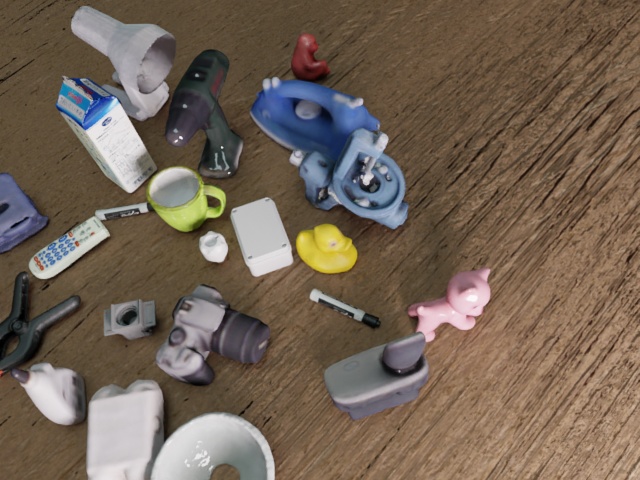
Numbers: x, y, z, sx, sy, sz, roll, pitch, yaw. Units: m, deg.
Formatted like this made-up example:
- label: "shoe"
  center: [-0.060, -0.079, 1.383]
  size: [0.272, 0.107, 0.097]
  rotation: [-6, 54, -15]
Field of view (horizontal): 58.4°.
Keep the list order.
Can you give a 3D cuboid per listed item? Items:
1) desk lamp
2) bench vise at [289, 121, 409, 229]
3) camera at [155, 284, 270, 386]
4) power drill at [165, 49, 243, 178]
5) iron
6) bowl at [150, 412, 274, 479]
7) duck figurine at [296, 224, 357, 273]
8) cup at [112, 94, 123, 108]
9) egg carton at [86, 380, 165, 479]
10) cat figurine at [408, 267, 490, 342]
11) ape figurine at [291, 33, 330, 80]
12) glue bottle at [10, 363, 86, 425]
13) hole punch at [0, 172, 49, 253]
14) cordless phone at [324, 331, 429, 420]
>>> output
- label: "desk lamp"
  center: [-0.358, -0.326, 1.069]
  size: [0.202, 0.214, 0.118]
  rotation: [24, 66, 17]
- label: "bench vise"
  center: [0.041, -0.105, 0.913]
  size: [0.207, 0.220, 0.121]
  rotation: [6, 62, 8]
- label: "camera"
  center: [-0.156, 0.148, 0.861]
  size: [0.136, 0.101, 0.143]
  rotation: [17, 64, 13]
- label: "power drill"
  center: [-0.196, -0.203, 0.992]
  size: [0.075, 0.208, 0.229]
  rotation: [4, 62, 7]
- label: "iron"
  center: [-0.027, -0.237, 1.034]
  size: [0.257, 0.141, 0.119]
  rotation: [20, 65, 15]
- label: "bowl"
  center: [-0.139, 0.327, 0.778]
  size: [0.167, 0.075, 0.167]
  rotation: [-2, 62, 4]
- label: "duck figurine"
  center: [0.009, 0.003, 0.934]
  size: [0.104, 0.086, 0.077]
  rotation: [19, 65, 14]
- label: "cup"
  center: [-0.416, -0.215, 1.082]
  size: [0.117, 0.095, 0.091]
  rotation: [3, 62, 7]
- label: "egg carton"
  center: [-0.275, 0.278, 0.819]
  size: [0.107, 0.069, 0.150]
  rotation: [-11, 61, -1]
- label: "cat figurine"
  center: [0.198, 0.091, 0.852]
  size: [0.128, 0.118, 0.067]
  rotation: [-18, 62, -5]
- label: "ape figurine"
  center: [-0.023, -0.368, 1.133]
  size: [0.076, 0.092, 0.077]
  rotation: [-15, 61, -3]
- label: "glue bottle"
  center: [-0.384, 0.208, 0.807]
  size: [0.037, 0.173, 0.078]
  rotation: [-13, 61, -2]
- label: "hole punch"
  center: [-0.558, -0.049, 1.007]
  size: [0.109, 0.091, 0.101]
  rotation: [-37, 65, -14]
- label: "cordless phone"
  center: [0.077, 0.171, 0.781]
  size: [0.147, 0.185, 0.094]
  rotation: [-22, 62, -7]
